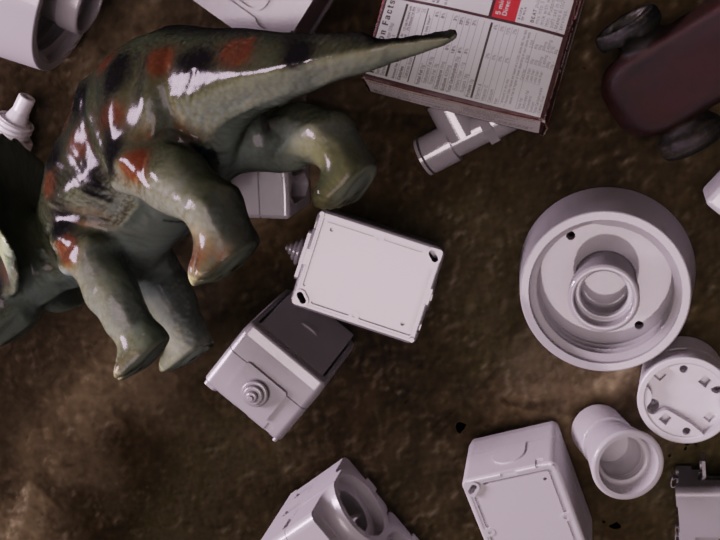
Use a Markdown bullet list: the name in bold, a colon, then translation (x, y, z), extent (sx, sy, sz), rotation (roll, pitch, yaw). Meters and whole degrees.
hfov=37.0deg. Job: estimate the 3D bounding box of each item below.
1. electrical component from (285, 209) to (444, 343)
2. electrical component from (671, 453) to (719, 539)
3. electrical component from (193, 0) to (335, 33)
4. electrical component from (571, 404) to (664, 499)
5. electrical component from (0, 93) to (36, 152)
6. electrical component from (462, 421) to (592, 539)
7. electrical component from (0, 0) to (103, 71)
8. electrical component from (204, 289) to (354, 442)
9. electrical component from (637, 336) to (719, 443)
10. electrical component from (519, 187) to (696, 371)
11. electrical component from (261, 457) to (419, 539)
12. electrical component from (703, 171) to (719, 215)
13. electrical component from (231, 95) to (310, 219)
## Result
- **electrical component**: translation (0.000, 0.000, 0.678), extent (0.096, 0.061, 0.061), rotation (18, 95, 3)
- **electrical component**: translation (0.230, 0.148, 0.676), extent (0.064, 0.042, 0.081), rotation (-4, 104, 19)
- **electrical component**: translation (-0.067, -0.191, 0.646), extent (0.113, 0.057, 0.078), rotation (36, 110, 2)
- **electrical component**: translation (0.157, 0.109, 0.670), extent (0.044, 0.065, 0.044), rotation (-1, 102, -5)
- **electrical component**: translation (-0.238, -0.091, 0.729), extent (0.035, 0.035, 0.061), rotation (33, 108, 3)
- **electrical component**: translation (0.112, 0.154, 0.700), extent (0.062, 0.061, 0.096), rotation (-16, 109, 18)
- **electrical component**: translation (-0.192, -0.174, 0.658), extent (0.060, 0.108, 0.108), rotation (24, 110, 0)
- **electrical component**: translation (-0.050, 0.059, 0.691), extent (0.062, 0.096, 0.061), rotation (40, 110, 1)
- **electrical component**: translation (0.198, 0.071, 0.658), extent (0.055, 0.047, 0.055), rotation (4, 107, 13)
- **electrical component**: translation (0.147, 0.009, 0.647), extent (0.108, 0.060, 0.108), rotation (4, 106, 13)
- **electrical component**: translation (0.010, 0.211, 0.723), extent (0.062, 0.089, 0.150), rotation (-38, 94, 20)
- **electrical component**: translation (0.234, -0.047, 0.600), extent (0.047, 0.076, 0.065), rotation (40, 111, 1)
- **electrical component**: translation (-0.075, -0.079, 0.685), extent (0.076, 0.047, 0.083), rotation (3, 106, 14)
